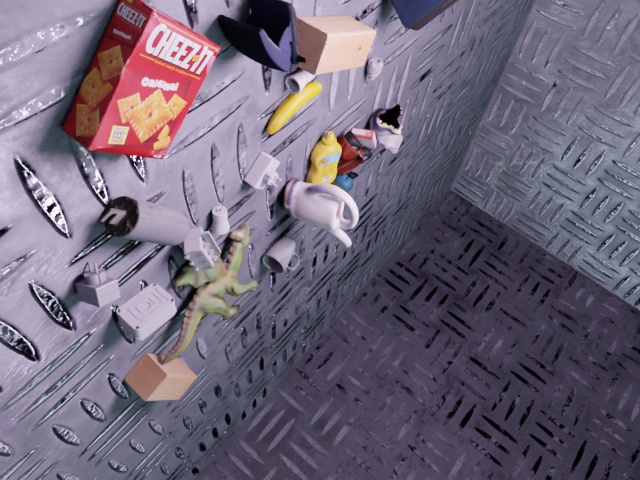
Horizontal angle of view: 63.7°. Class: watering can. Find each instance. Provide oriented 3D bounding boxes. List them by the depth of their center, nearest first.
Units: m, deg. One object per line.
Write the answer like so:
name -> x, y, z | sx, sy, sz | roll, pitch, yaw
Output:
watering can -> 0.005, -0.077, 1.529 | 0.341, 0.225, 0.106 | 85, 27, -64

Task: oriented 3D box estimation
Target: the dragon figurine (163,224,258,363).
dragon figurine -> -0.308, 0.128, 1.352 | 0.415, 0.123, 0.237 | -50, 145, -19

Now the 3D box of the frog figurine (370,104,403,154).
frog figurine -> 0.219, -0.359, 1.718 | 0.123, 0.140, 0.156 | -13, 157, -9
